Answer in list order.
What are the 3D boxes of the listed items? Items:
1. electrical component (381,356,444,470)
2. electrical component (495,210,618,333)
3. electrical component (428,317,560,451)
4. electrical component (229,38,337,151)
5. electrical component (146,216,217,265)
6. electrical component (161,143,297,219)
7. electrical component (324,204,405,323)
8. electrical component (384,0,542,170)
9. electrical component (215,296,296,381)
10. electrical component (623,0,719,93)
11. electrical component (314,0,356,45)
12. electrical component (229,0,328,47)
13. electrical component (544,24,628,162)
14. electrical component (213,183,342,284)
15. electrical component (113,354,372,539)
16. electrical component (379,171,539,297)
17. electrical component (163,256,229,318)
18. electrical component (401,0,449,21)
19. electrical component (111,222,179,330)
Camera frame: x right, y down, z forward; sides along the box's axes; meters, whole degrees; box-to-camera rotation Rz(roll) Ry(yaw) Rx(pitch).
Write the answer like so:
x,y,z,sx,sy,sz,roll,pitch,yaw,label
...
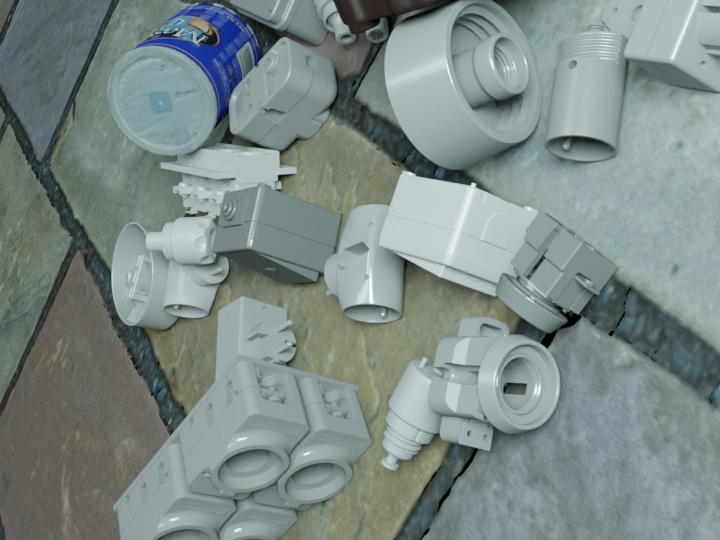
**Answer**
x,y,z,sx,sy,sz,roll,pitch,yaw,label
0.037,0.095,0.703,0.078,0.040,0.040,-63,35,12,electrical component
0.113,0.004,0.637,0.055,0.048,0.066,-54,37,10,electrical component
0.081,0.067,0.640,0.057,0.058,0.078,-5,70,57,electrical component
-0.065,-0.151,0.946,0.095,0.059,0.053,-38,46,39,electrical component
-0.160,-0.026,0.961,0.062,0.043,0.043,-1,69,14,electrical component
-0.122,-0.081,0.986,0.121,0.079,0.063,16,110,56,electrical component
0.000,0.000,0.797,0.079,0.043,0.077,-21,58,48,electrical component
0.075,-0.125,0.701,0.060,0.108,0.108,-16,62,44,electrical component
-0.077,0.063,0.872,0.076,0.047,0.083,-30,51,44,electrical component
0.196,-0.135,0.585,0.077,0.047,0.065,27,97,56,electrical component
-0.016,-0.224,0.927,0.048,0.048,0.062,-34,55,42,electrical component
-0.067,-0.263,1.005,0.113,0.057,0.078,39,106,54,electrical component
0.139,-0.112,0.656,0.043,0.043,0.081,-8,68,53,electrical component
-0.073,-0.028,0.865,0.062,0.096,0.061,-4,71,53,electrical component
-0.088,0.154,0.791,0.186,0.105,0.060,-50,40,29,electrical component
0.059,-0.024,0.711,0.096,0.062,0.061,18,89,56,electrical component
-0.148,-0.001,1.003,0.079,0.044,0.077,-19,59,49,electrical component
0.052,-0.213,0.829,0.044,0.044,0.065,-1,78,54,electrical component
-0.209,0.009,1.066,0.099,0.064,0.099,-29,52,45,electrical component
